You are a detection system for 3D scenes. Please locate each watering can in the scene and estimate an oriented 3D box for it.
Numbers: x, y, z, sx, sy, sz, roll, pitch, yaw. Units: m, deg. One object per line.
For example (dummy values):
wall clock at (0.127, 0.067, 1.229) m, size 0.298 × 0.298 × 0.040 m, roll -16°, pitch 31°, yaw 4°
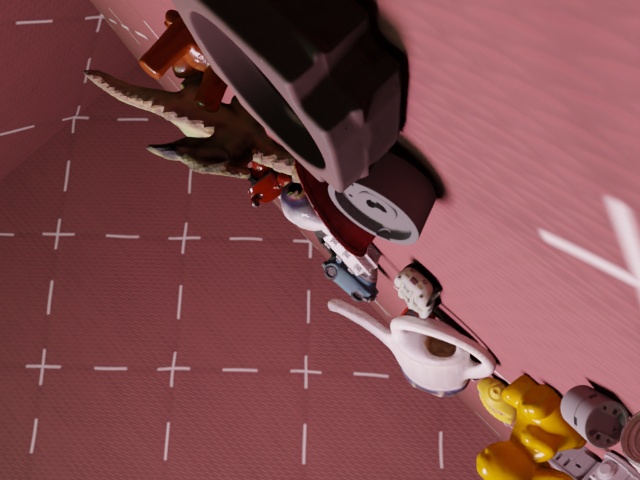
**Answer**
watering can at (0.190, 0.219, 1.075) m, size 0.349 × 0.106 × 0.219 m, roll 14°, pitch 146°, yaw 28°

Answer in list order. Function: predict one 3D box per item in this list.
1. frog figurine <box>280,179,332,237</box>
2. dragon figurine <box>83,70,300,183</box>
frog figurine at (0.003, -0.047, 0.942) m, size 0.138 × 0.125 × 0.156 m, roll 15°, pitch 141°, yaw 43°
dragon figurine at (-0.172, -0.162, 0.739) m, size 0.410 × 0.120 × 0.247 m, roll 13°, pitch -158°, yaw -7°
